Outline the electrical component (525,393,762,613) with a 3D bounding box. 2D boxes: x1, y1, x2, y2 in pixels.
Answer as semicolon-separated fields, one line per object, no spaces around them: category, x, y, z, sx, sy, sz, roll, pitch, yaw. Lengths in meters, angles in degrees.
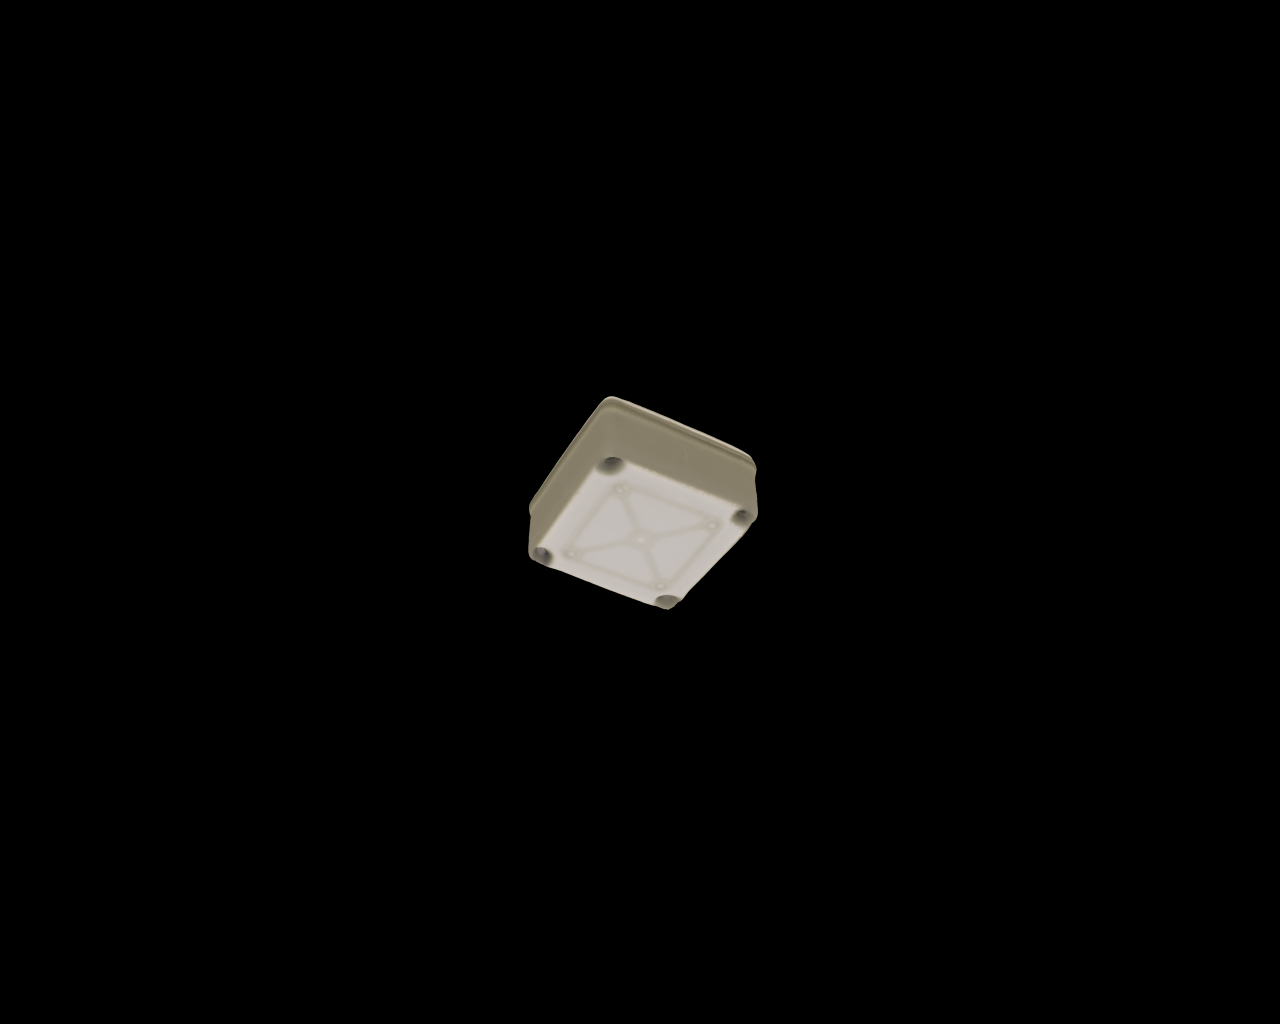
electrical component;0.001;-0.003;0.650;0.109;0.056;0.108;22;-48;-21
